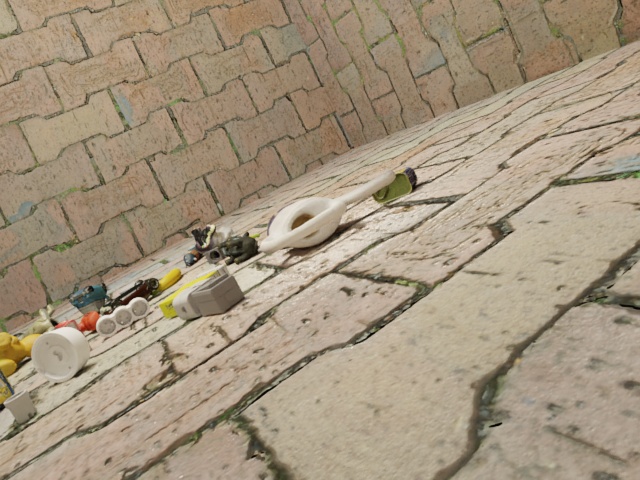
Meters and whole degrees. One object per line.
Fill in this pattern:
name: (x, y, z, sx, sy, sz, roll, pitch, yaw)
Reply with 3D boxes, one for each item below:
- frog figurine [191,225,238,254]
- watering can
frog figurine: (-0.379, 0.005, 1.907, 0.136, 0.125, 0.158, -32, -29, 24)
watering can: (0.004, -0.061, 1.205, 0.351, 0.103, 0.224, -31, 10, -20)
